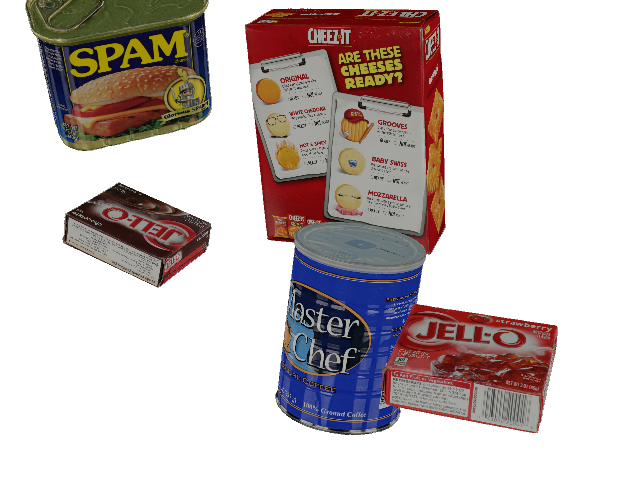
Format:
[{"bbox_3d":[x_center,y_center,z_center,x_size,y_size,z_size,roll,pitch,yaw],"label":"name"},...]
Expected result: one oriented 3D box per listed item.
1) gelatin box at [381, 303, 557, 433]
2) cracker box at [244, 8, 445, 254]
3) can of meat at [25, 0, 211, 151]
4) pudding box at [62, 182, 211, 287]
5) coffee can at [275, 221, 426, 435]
[{"bbox_3d":[0.087,0.071,0.613,0.089,0.030,0.073,9,29,15],"label":"gelatin box"},{"bbox_3d":[0.028,-0.101,0.977,0.164,0.214,0.072,5,27,19],"label":"cracker box"},{"bbox_3d":[-0.117,-0.108,0.639,0.102,0.084,0.057,-14,47,-14],"label":"can of meat"},{"bbox_3d":[-0.176,-0.007,1.027,0.113,0.039,0.089,22,29,16],"label":"pudding box"},{"bbox_3d":[0.023,0.067,0.844,0.103,0.140,0.103,7,18,-2],"label":"coffee can"}]
